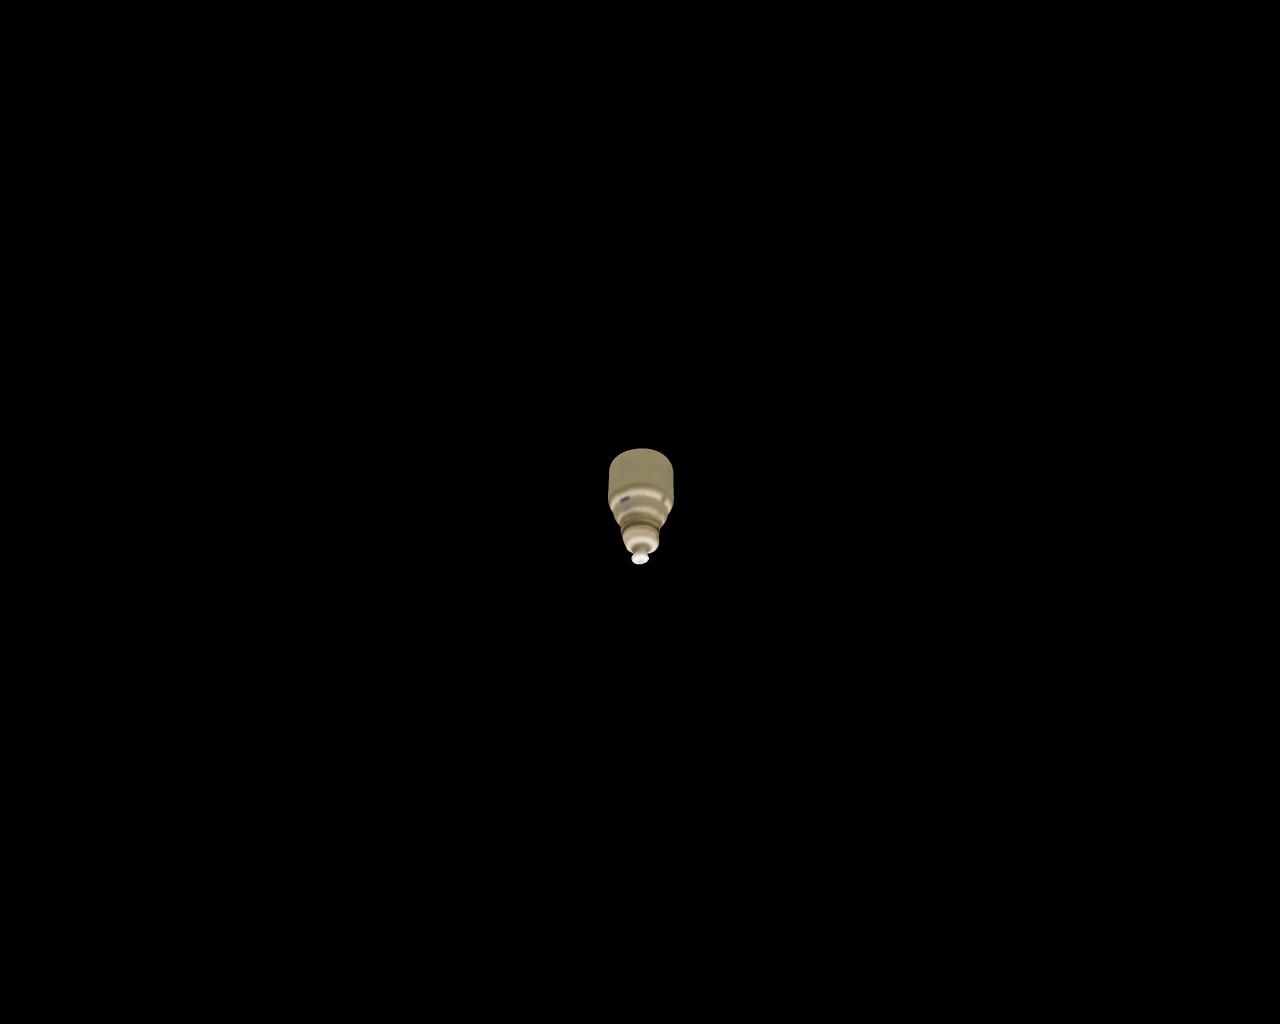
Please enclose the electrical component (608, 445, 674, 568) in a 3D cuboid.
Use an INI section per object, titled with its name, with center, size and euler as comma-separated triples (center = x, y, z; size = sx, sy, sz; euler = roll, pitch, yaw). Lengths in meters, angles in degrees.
[electrical component]
center = 0.001, -0.003, 0.650
size = 0.040, 0.078, 0.040
euler = 0, -35, 0
